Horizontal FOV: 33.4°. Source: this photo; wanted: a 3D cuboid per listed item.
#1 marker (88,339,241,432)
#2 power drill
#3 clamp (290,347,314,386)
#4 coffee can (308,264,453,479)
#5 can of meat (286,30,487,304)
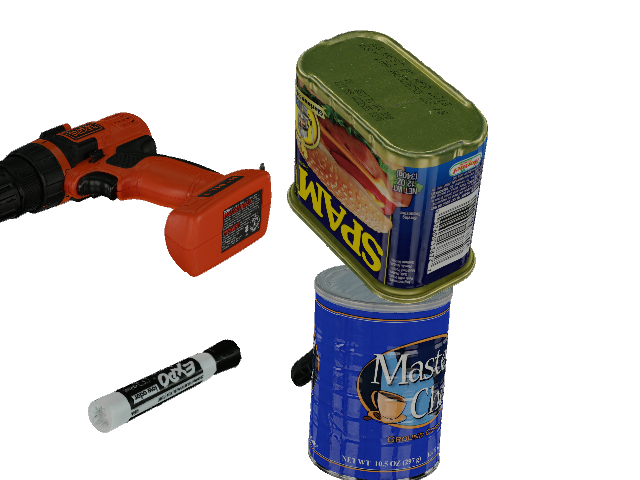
[{"bbox_3d":[-0.087,0.083,0.630,0.020,0.020,0.120,0,13,34],"label":"marker"},{"bbox_3d":[-0.146,-0.036,0.793,0.188,0.057,0.184,22,34,26],"label":"power drill"},{"bbox_3d":[0.058,0.094,1.067,0.120,0.039,0.171,17,51,20],"label":"clamp"},{"bbox_3d":[0.044,0.098,0.807,0.103,0.140,0.103,2,15,-1],"label":"coffee can"},{"bbox_3d":[0.029,-0.036,0.491,0.057,0.084,0.102,-24,49,-25],"label":"can of meat"}]
